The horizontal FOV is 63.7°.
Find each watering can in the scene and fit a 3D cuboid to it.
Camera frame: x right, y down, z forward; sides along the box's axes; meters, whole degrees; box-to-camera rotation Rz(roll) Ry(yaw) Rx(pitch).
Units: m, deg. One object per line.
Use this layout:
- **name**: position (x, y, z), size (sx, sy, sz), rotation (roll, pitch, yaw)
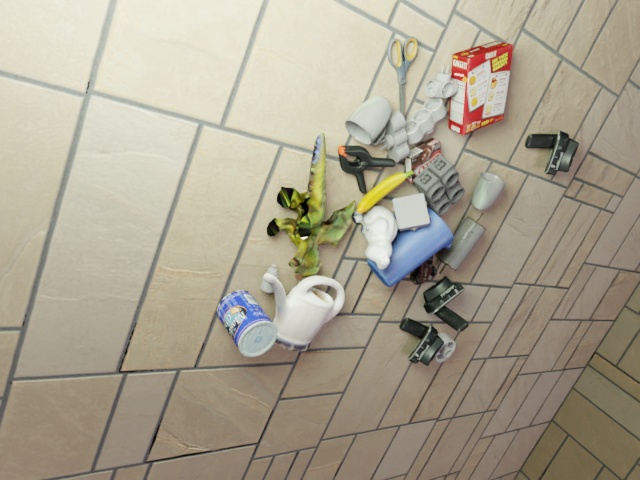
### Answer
- **watering can**: position (-0.068, 0.186, 1.368), size (0.345, 0.105, 0.222), rotation (17, 107, -49)

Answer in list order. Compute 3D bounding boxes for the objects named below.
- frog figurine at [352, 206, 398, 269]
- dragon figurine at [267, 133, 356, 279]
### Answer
- **frog figurine**: position (0.164, -0.010, 1.378), size (0.123, 0.163, 0.134), rotation (-20, 136, -7)
- **dragon figurine**: position (0.004, -0.065, 1.301), size (0.243, 0.123, 0.404), rotation (-5, 123, -54)
